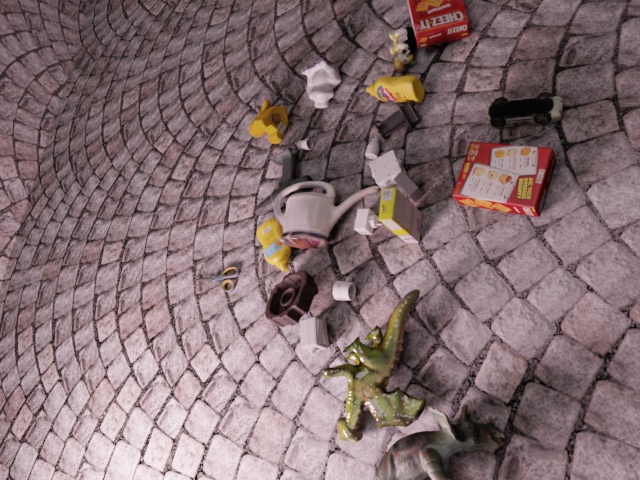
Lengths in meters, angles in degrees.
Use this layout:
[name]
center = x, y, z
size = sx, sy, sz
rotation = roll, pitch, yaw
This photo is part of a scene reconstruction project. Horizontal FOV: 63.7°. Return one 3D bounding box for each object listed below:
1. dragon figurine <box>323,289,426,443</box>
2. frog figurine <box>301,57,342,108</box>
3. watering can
[dragon figurine]
center = 0.165, 0.340, 1.277
size = 0.407, 0.121, 0.246
rotation = -47, 62, 12
[frog figurine]
center = 0.014, -0.552, 1.834
size = 0.137, 0.124, 0.159
rotation = -18, 94, 18
[watering can]
center = 0.005, -0.080, 1.586
size = 0.347, 0.102, 0.228
rotation = 1, 70, 23
